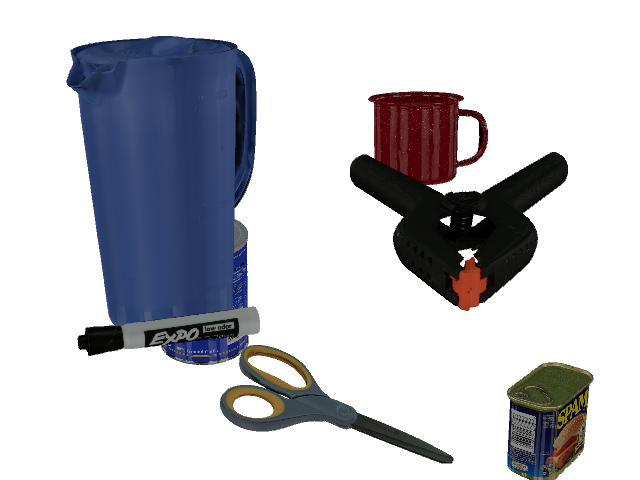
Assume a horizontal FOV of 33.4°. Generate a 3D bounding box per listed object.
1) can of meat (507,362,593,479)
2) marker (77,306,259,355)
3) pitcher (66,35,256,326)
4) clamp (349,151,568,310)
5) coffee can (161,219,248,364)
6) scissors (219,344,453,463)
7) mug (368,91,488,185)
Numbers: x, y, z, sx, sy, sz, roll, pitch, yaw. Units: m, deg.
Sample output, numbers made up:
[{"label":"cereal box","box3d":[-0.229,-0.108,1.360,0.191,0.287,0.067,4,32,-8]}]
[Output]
[{"label":"can of meat","box3d":[0.226,0.180,1.060,0.058,0.084,0.101,13,22,35]},{"label":"marker","box3d":[-0.100,0.060,0.712,0.121,0.020,0.020,-6,2,-19]},{"label":"pitcher","box3d":[-0.124,-0.050,0.901,0.149,0.243,0.145,-3,18,-5]},{"label":"clamp","box3d":[0.089,-0.016,0.743,0.165,0.036,0.209,2,27,12]},{"label":"coffee can","box3d":[-0.132,0.054,1.201,0.103,0.140,0.103,1,27,-1]},{"label":"scissors","box3d":[0.002,0.152,0.882,0.202,0.016,0.096,32,46,25]},{"label":"mug","box3d":[0.106,-0.101,1.048,0.117,0.081,0.093,1,14,8]}]
